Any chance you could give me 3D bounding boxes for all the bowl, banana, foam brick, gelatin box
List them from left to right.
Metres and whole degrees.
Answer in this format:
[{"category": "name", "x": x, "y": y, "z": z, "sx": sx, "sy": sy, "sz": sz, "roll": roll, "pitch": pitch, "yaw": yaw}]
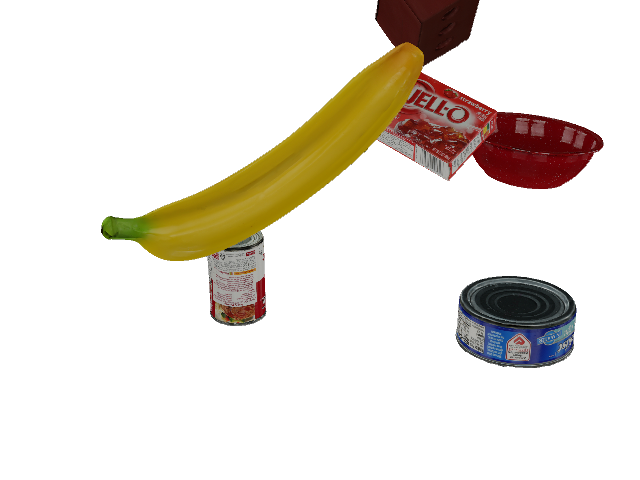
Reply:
[{"category": "banana", "x": -0.023, "y": -0.039, "z": 0.596, "sx": 0.198, "sy": 0.037, "sz": 0.069, "roll": -32, "pitch": -15, "yaw": -2}, {"category": "foam brick", "x": 0.074, "y": -0.166, "z": 0.744, "sx": 0.053, "sy": 0.051, "sz": 0.078, "roll": -31, "pitch": -14, "yaw": -8}, {"category": "gelatin box", "x": 0.100, "y": -0.104, "z": 0.954, "sx": 0.089, "sy": 0.073, "sz": 0.030, "roll": 33, "pitch": -25, "yaw": 24}, {"category": "bowl", "x": 0.237, "y": -0.100, "z": 1.220, "sx": 0.162, "sy": 0.055, "sz": 0.162, "roll": 5, "pitch": 22, "yaw": -2}]

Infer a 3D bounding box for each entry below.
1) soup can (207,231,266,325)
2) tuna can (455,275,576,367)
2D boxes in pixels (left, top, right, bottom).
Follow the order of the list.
[{"category": "soup can", "x": -0.100, "y": 0.041, "z": 1.268, "sx": 0.068, "sy": 0.102, "sz": 0.068, "roll": 0, "pitch": 25, "yaw": 0}, {"category": "tuna can", "x": 0.143, "y": 0.058, "z": 0.778, "sx": 0.086, "sy": 0.034, "sz": 0.086, "roll": 0, "pitch": 23, "yaw": 0}]
